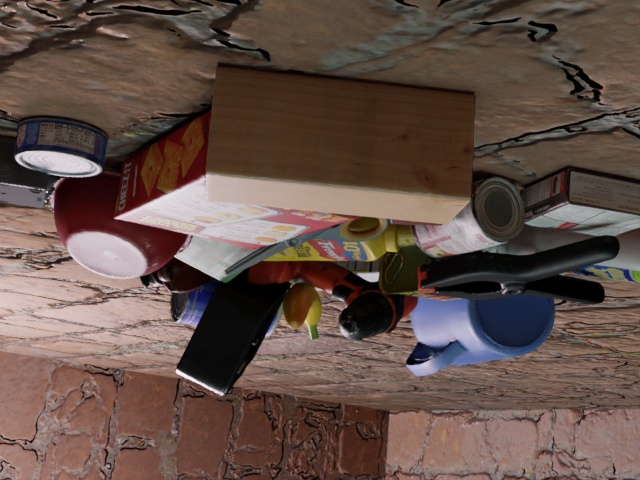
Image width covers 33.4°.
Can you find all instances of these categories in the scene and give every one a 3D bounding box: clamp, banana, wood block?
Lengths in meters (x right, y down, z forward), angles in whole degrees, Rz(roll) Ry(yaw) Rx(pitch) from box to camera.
[{"bbox_3d":[0.211,0.041,1.134,0.210,0.036,0.164,-6,157,15],"label":"clamp"},{"bbox_3d":[-0.020,0.088,1.390,0.037,0.069,0.197,-19,169,6],"label":"banana"},{"bbox_3d":[0.014,-0.074,0.864,0.206,0.090,0.091,5,167,-4],"label":"wood block"}]

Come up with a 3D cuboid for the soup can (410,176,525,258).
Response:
[{"bbox_3d":[0.148,-0.022,1.079,0.068,0.068,0.102,13,164,-30],"label":"soup can"}]

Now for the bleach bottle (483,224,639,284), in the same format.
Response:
[{"bbox_3d":[0.309,0.013,1.188,0.251,0.068,0.102,5,168,12],"label":"bleach bottle"}]

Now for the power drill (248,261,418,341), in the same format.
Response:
[{"bbox_3d":[0.011,0.059,1.284,0.188,0.057,0.184,24,-164,20],"label":"power drill"}]

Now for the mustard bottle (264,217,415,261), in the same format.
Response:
[{"bbox_3d":[0.015,-0.008,1.203,0.192,0.058,0.096,1,153,15],"label":"mustard bottle"}]

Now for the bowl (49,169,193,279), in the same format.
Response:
[{"bbox_3d":[-0.221,-0.006,1.150,0.162,0.055,0.162,9,145,6],"label":"bowl"}]

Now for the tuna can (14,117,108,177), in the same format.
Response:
[{"bbox_3d":[-0.247,-0.088,1.019,0.086,0.034,0.086,4,167,1],"label":"tuna can"}]

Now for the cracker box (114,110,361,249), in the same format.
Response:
[{"bbox_3d":[-0.082,-0.052,1.030,0.164,0.072,0.214,14,165,-29],"label":"cracker box"}]

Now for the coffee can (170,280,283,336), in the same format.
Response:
[{"bbox_3d":[-0.132,0.077,1.522,0.140,0.103,0.103,11,166,-21],"label":"coffee can"}]

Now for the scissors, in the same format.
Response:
[{"bbox_3d":[-0.008,0.001,1.150,0.096,0.016,0.202,27,131,-28],"label":"scissors"}]

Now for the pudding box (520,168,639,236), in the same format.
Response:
[{"bbox_3d":[0.267,-0.035,1.050,0.113,0.039,0.090,7,165,-19],"label":"pudding box"}]

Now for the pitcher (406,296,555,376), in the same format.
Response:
[{"bbox_3d":[0.198,0.101,1.344,0.145,0.149,0.243,3,174,-8],"label":"pitcher"}]

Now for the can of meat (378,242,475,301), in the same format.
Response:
[{"bbox_3d":[0.129,0.037,1.222,0.083,0.057,0.102,9,170,-28],"label":"can of meat"}]

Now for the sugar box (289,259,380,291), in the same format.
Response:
[{"bbox_3d":[0.047,0.037,1.417,0.176,0.048,0.093,-5,163,27],"label":"sugar box"}]

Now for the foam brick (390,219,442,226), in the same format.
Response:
[{"bbox_3d":[0.091,-0.048,1.024,0.051,0.053,0.078,2,168,11],"label":"foam brick"}]
